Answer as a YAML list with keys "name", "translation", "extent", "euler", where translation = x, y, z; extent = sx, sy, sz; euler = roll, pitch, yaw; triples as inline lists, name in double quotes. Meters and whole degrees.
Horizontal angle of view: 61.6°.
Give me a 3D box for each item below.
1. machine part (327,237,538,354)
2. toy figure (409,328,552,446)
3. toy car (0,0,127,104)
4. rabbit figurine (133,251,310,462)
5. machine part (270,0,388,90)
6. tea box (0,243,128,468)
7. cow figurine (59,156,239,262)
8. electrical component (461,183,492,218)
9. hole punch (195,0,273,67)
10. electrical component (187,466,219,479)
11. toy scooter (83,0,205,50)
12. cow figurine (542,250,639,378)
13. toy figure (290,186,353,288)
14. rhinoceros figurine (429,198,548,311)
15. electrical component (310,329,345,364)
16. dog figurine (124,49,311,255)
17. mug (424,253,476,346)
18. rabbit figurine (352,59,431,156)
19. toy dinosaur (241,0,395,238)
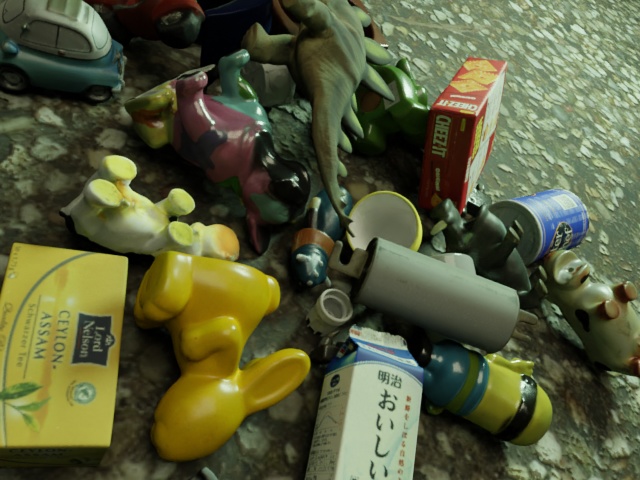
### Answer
- name: "machine part"
  translation: [0.124, 0.061, 0.589]
  extent: [0.243, 0.079, 0.079]
  euler: [20, 49, -5]
- name: "toy figure"
  translation: [0.174, 0.169, 0.608]
  extent: [0.180, 0.082, 0.089]
  euler: [26, 44, -13]
- name: "toy car"
  translation: [-0.303, -0.229, 0.614]
  extent: [0.161, 0.103, 0.109]
  euler: [9, 54, -22]
- name: "rabbit figurine"
  translation: [-0.100, 0.111, 0.492]
  extent: [0.162, 0.122, 0.173]
  euler: [18, 63, -30]
- name: "machine part"
  translation: [-0.007, -0.335, 0.875]
  extent: [0.201, 0.087, 0.201]
  euler: [-7, 62, -35]
- name: "tea box"
  translation: [-0.219, 0.094, 0.445]
  extent: [0.098, 0.068, 0.170]
  euler: [8, 53, -25]
- name: "cow figurine"
  translation: [-0.169, -0.005, 0.543]
  extent: [0.167, 0.098, 0.068]
  euler: [32, 38, -31]
- name: "electrical component"
  translation: [0.244, -0.063, 0.860]
  extent: [0.063, 0.021, 0.094]
  euler: [26, 48, -10]
- name: "hole punch"
  translation: [-0.124, -0.295, 0.751]
  extent: [0.116, 0.142, 0.092]
  euler: [-6, 58, -18]
- name: "electrical component"
  translation: [-0.119, 0.234, 0.396]
  extent: [0.048, 0.075, 0.119]
  euler: [45, 50, 6]
- name: "toy scooter"
  translation: [-0.218, -0.310, 0.679]
  extent: [0.184, 0.075, 0.135]
  euler: [10, 79, 21]
- name: "cow figurine"
  translation: [0.383, 0.098, 0.765]
  extent: [0.085, 0.127, 0.195]
  euler: [-36, 95, -24]
- name: "toy figure"
  translation: [0.001, -0.001, 0.650]
  extent: [0.064, 0.057, 0.154]
  euler: [29, 50, -6]
- name: "rhinoceros figurine"
  translation: [0.228, 0.020, 0.737]
  extent: [0.190, 0.112, 0.073]
  euler: [53, 31, -2]
- name: "electrical component"
  translation: [0.041, 0.138, 0.582]
  extent: [0.102, 0.045, 0.078]
  euler: [9, 82, -22]
- name: "dog figurine"
  translation: [-0.108, -0.092, 0.632]
  extent: [0.108, 0.192, 0.219]
  euler: [-46, 120, -46]
- name: "mug"
  translation: [0.168, 0.081, 0.678]
  extent: [0.109, 0.081, 0.107]
  euler: [12, 63, -31]
- name: "rabbit figurine"
  translation: [0.124, -0.198, 0.848]
  extent: [0.170, 0.121, 0.159]
  euler: [16, 48, -47]
- name: "toy dinosaur"
  translation: [0.010, -0.231, 0.679]
  extent: [0.198, 0.105, 0.471]
  euler: [29, 54, -35]
